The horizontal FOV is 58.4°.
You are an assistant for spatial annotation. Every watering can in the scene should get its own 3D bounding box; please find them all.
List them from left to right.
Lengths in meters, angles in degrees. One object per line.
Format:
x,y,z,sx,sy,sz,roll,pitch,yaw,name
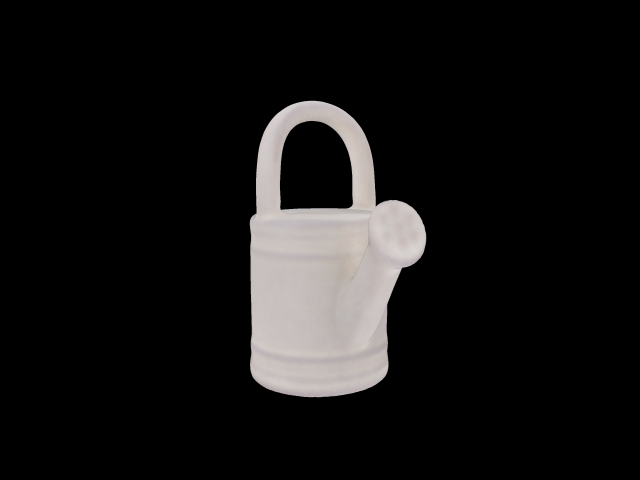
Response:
0.006,0.001,0.401,0.172,0.194,0.101,6,9,36,watering can
